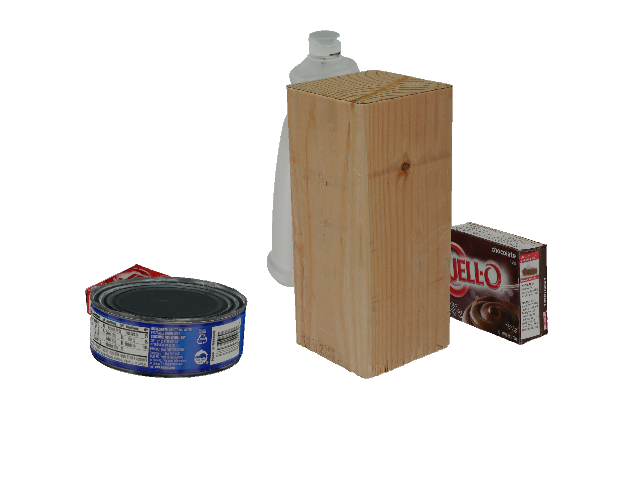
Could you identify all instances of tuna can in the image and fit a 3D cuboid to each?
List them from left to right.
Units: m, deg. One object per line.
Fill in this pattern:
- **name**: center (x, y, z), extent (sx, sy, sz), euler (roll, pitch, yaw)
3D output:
- **tuna can**: center (-0.084, 0.047, 0.590), extent (0.086, 0.034, 0.086), euler (4, 12, -1)

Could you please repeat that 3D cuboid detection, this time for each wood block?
- **wood block**: center (0.038, -0.015, 0.803), extent (0.090, 0.206, 0.090), euler (-16, 24, -36)

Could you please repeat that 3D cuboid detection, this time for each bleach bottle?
- **bleach bottle**: center (-0.004, -0.081, 1.061), extent (0.102, 0.251, 0.068), euler (-10, 28, -18)

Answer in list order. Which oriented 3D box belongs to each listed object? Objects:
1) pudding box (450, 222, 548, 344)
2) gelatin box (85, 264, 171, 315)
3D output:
- **pudding box**: center (0.161, 0.037, 0.993), extent (0.039, 0.090, 0.114), euler (-14, 18, -30)
- **gelatin box**: center (-0.163, 0.056, 1.000), extent (0.089, 0.030, 0.073), euler (18, 27, 27)
